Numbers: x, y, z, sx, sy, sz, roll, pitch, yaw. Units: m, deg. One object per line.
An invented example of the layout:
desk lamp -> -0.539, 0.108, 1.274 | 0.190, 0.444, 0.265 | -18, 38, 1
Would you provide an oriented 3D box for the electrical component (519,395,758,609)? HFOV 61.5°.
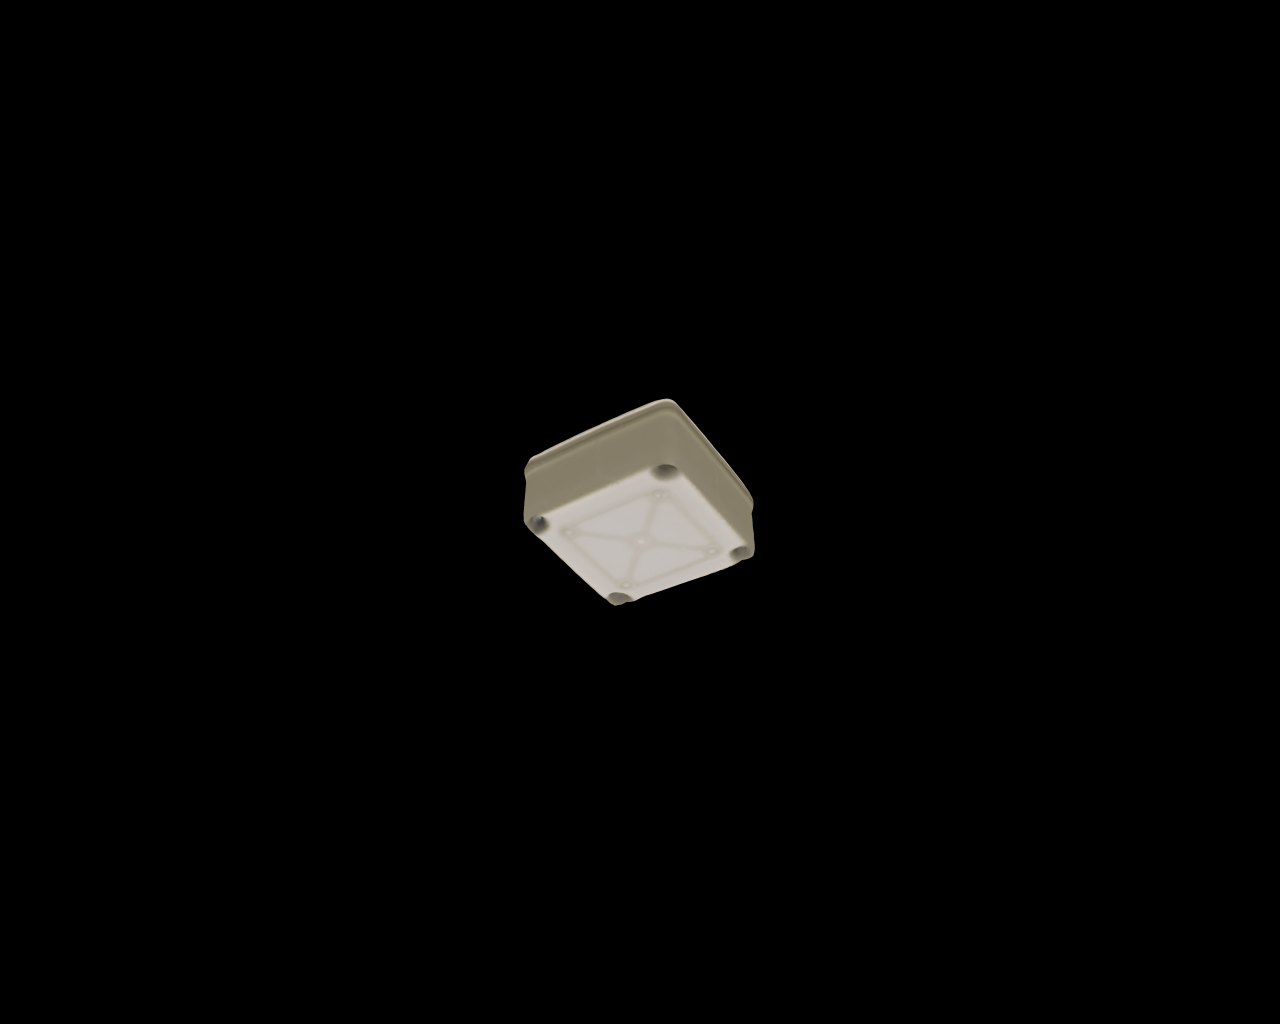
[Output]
electrical component -> 0.001, -0.003, 0.650 | 0.108, 0.056, 0.108 | -22, -45, 24
